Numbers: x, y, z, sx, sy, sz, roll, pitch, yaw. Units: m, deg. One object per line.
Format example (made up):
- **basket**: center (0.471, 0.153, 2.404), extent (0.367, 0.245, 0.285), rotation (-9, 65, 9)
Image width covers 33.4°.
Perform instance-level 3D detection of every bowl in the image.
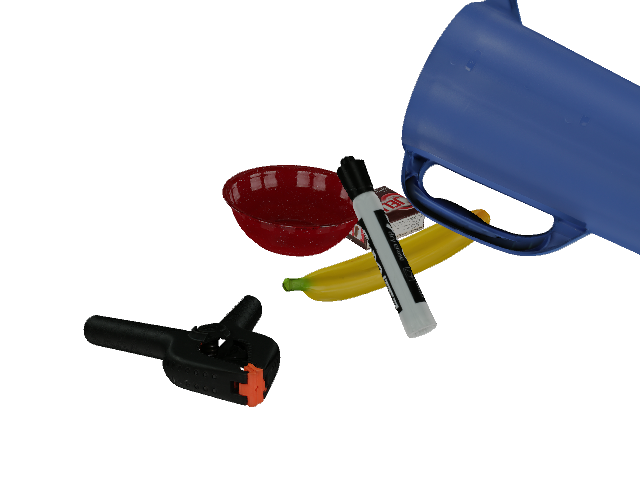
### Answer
- **bowl**: center (-0.028, -0.027, 1.166), extent (0.162, 0.055, 0.162), rotation (4, 27, -2)

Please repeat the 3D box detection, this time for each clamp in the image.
- **clamp**: center (-0.085, 0.087, 0.889), extent (0.164, 0.036, 0.210), rotation (-10, 16, -31)

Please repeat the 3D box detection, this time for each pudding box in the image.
- **pudding box**: center (0.079, -0.033, 1.521), extent (0.113, 0.039, 0.090), rotation (-22, 36, -32)

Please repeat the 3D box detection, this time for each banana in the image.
- **banana**: center (0.066, 0.020, 0.988), extent (0.198, 0.037, 0.069), rotation (-22, -7, 9)

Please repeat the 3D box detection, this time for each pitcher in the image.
- **pitcher**: center (0.189, -0.068, 0.828), extent (0.243, 0.149, 0.144), rotation (29, 46, 17)

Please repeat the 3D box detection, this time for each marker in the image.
- **marker**: center (0.038, 0.001, 0.651), extent (0.020, 0.121, 0.020), rotation (-20, -19, -7)
